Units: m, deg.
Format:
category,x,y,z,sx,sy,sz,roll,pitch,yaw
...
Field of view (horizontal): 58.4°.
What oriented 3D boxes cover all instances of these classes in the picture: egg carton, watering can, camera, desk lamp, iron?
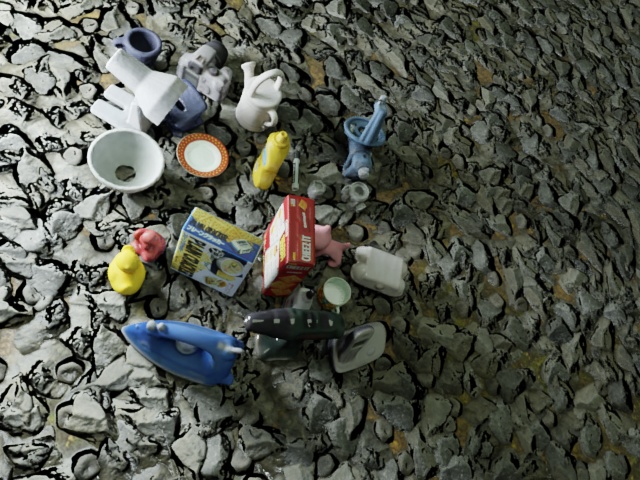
category,x,y,z,sx,sy,sz,roll,pitch,yaw
egg carton,0.151,0.082,1.460,0.150,0.069,0.107,20,60,-12
watering can,-0.155,-0.380,1.481,0.173,0.193,0.101,43,58,1
camera,-0.286,-0.467,1.523,0.143,0.100,0.137,33,59,-5
desk lamp,-0.423,-0.336,1.340,0.203,0.213,0.118,29,59,-7
iron,-0.281,0.211,1.183,0.259,0.141,0.119,21,60,-12

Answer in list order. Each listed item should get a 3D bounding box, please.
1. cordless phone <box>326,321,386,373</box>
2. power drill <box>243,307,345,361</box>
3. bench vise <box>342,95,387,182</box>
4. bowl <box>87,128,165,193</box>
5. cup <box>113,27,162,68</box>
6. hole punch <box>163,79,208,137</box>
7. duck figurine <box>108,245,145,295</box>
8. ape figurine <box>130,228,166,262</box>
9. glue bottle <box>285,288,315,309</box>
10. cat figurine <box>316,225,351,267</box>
category,x,y,z,sx,sy,sz,roll,pitch,yaw
cordless phone,0.103,0.229,1.304,0.148,0.184,0.094,-18,74,-28
power drill,-0.072,0.201,1.233,0.230,0.208,0.075,0,66,-22
bench vise,0.138,-0.269,1.532,0.122,0.219,0.207,-7,69,-24
bowl,-0.450,-0.172,1.334,0.168,0.074,0.167,9,63,-18
cup,-0.466,-0.477,1.459,0.118,0.094,0.091,-4,68,-23
hole punch,-0.349,-0.332,1.441,0.101,0.091,0.108,-35,82,-31
duck figurine,-0.414,0.061,1.232,0.078,0.086,0.104,3,65,-20
ape figurine,-0.378,0.005,1.269,0.076,0.092,0.078,-2,67,-23
glue bottle,-0.043,0.143,1.293,0.037,0.173,0.078,13,62,-16
cat figurine,0.013,0.005,1.412,0.128,0.117,0.067,18,61,-13
